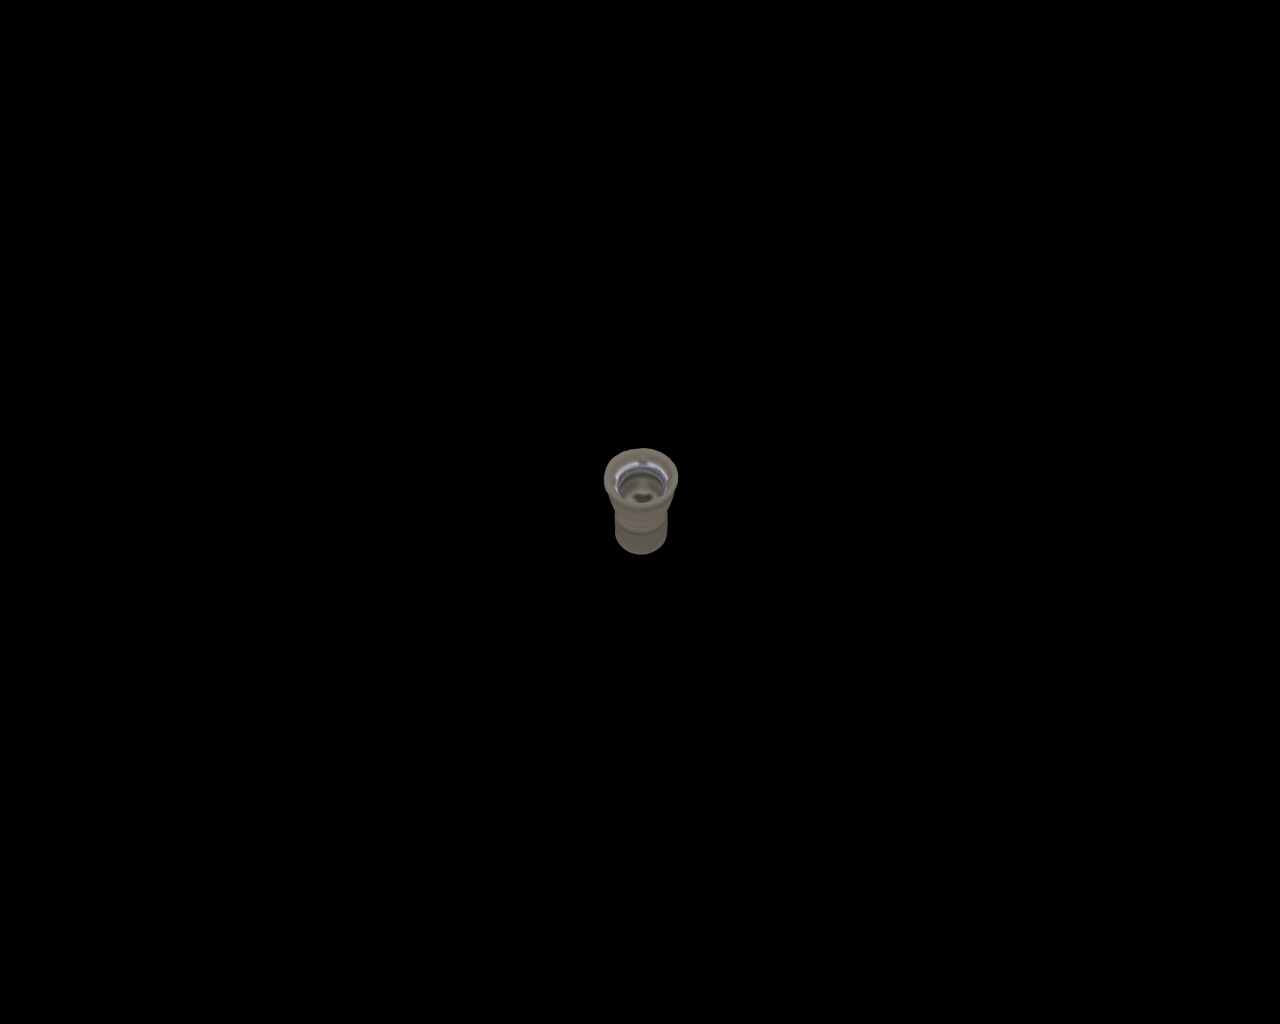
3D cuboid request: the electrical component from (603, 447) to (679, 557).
[{"bbox_3d":[0.001,-0.003,0.650,0.044,0.044,0.065,0,-36,0],"label":"electrical component"}]
